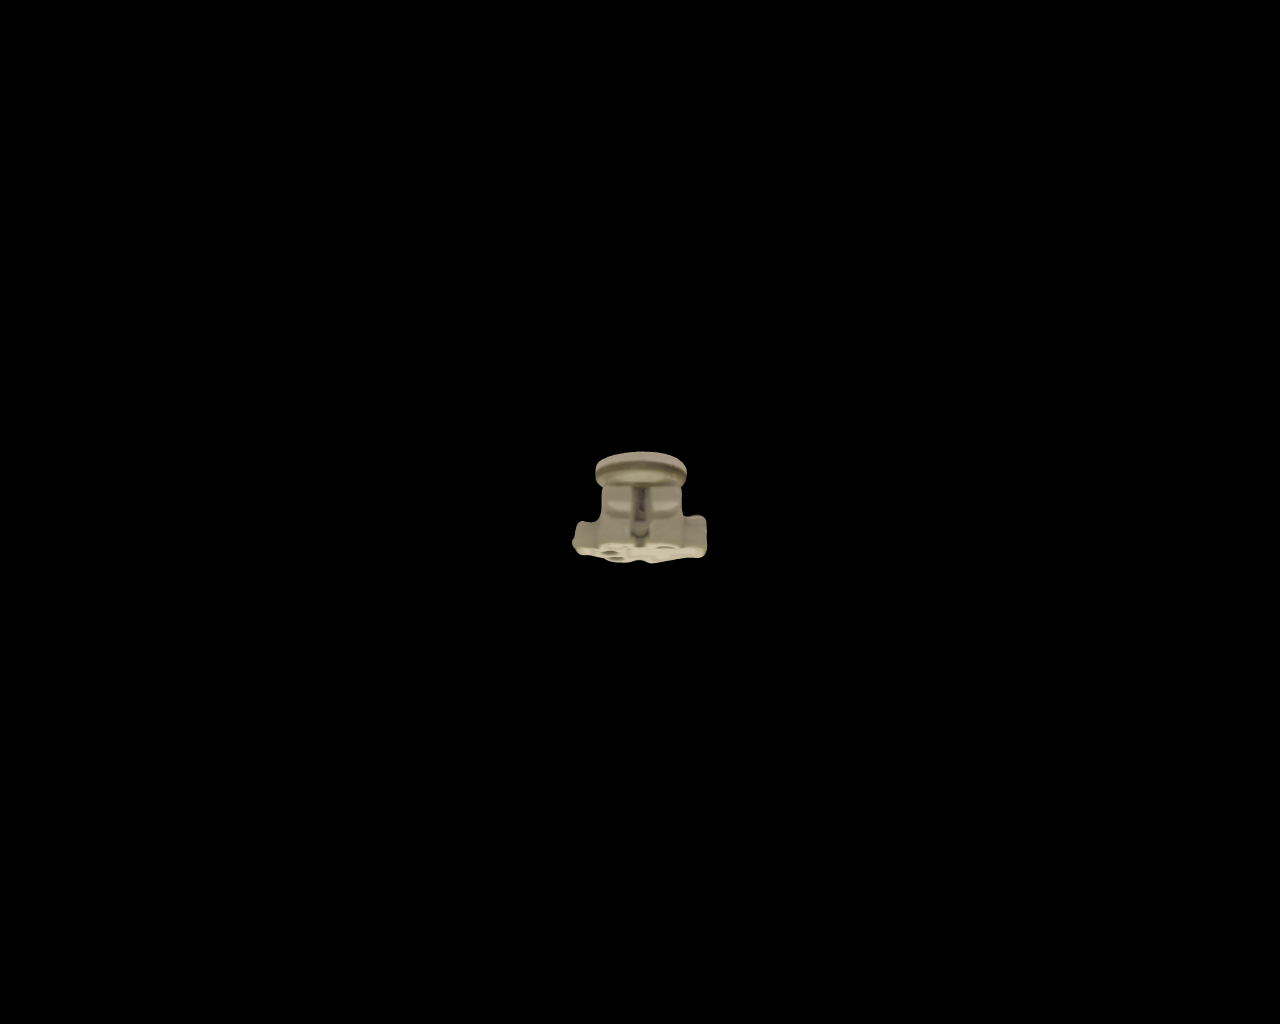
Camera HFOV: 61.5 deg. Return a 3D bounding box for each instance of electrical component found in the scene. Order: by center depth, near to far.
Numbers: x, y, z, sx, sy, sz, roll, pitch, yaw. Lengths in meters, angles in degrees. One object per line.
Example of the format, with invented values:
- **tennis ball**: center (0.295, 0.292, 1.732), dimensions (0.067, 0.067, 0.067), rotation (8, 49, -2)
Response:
- **electrical component**: center (0.001, -0.003, 0.650), dimensions (0.078, 0.057, 0.058), rotation (0, -15, 0)
